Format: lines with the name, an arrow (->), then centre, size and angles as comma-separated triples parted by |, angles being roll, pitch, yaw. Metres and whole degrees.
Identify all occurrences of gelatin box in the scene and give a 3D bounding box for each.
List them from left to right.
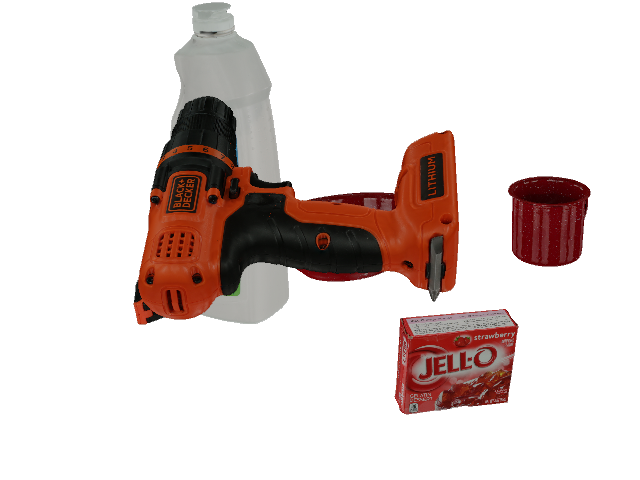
gelatin box -> 0.104, 0.094, 0.828 | 0.089, 0.073, 0.030 | -4, 29, -11

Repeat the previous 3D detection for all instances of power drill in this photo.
power drill -> -0.011, -0.028, 0.655 | 0.187, 0.057, 0.184 | -2, 45, 5

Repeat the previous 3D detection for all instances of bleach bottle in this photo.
bleach bottle -> -0.081, -0.061, 0.844 | 0.103, 0.251, 0.068 | 12, 29, 29

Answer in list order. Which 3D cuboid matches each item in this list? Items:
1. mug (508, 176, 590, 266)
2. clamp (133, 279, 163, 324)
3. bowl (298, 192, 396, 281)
mug -> 0.274, -0.025, 1.252 | 0.117, 0.081, 0.093 | -23, 31, -38
clamp -> -0.146, 0.040, 1.220 | 0.120, 0.039, 0.171 | -2, 32, 26
bowl -> 0.025, 0.000, 1.043 | 0.162, 0.055, 0.162 | -7, 16, 2
